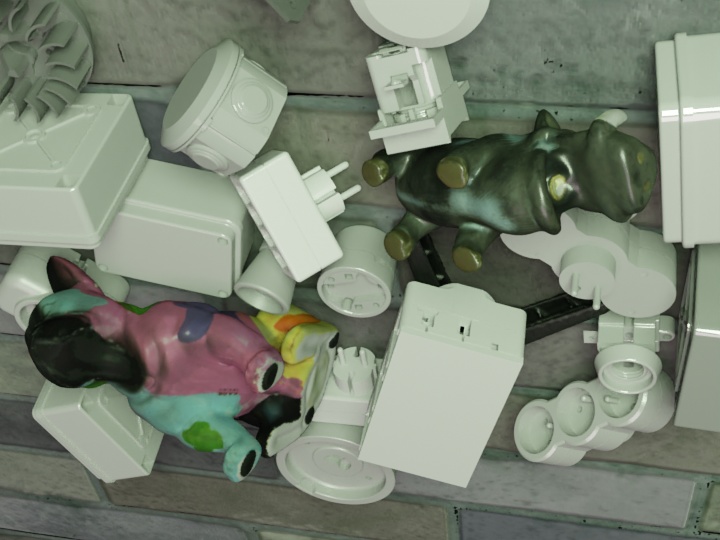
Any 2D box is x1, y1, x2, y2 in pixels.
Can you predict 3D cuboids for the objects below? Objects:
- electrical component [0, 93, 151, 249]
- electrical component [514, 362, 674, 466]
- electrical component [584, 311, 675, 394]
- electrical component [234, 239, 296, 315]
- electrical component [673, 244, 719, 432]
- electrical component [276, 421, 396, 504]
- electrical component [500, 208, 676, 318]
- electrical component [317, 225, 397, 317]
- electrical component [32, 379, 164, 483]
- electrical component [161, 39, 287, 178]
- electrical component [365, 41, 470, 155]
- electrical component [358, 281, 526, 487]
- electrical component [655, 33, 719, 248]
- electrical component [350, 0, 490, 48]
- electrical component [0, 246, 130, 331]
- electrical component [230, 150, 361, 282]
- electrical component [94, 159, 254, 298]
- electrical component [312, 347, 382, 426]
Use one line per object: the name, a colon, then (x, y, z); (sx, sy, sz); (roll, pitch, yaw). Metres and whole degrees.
electrical component: (-0.217, -0.071, 0.743); (0.109, 0.108, 0.056); (3, 135, 13)
electrical component: (0.199, 0.121, 0.875); (0.074, 0.052, 0.138); (15, 145, -37)
electrical component: (0.200, 0.058, 0.801); (0.066, 0.055, 0.048); (1, 137, 16)
electrical component: (-0.061, -0.005, 0.801); (0.044, 0.065, 0.044); (20, 157, 9)
electrical component: (0.247, 0.038, 0.724); (0.056, 0.108, 0.108); (7, 138, 13)
electrical component: (-0.016, 0.157, 0.971); (0.108, 0.060, 0.108); (9, 138, 8)
electrical component: (0.155, -0.006, 0.729); (0.138, 0.073, 0.052); (30, 137, -16)
electrical component: (0.000, 0.000, 0.803); (0.055, 0.047, 0.055); (9, 139, 8)
electrical component: (-0.220, 0.112, 0.948); (0.056, 0.108, 0.108); (-13, 132, 25)
electrical component: (-0.089, -0.103, 0.692); (0.051, 0.080, 0.080); (32, 137, -25)
electrical component: (0.034, -0.110, 0.655); (0.042, 0.081, 0.063); (-7, 112, 24)
electrical component: (0.060, 0.085, 0.809); (0.089, 0.061, 0.150); (15, 133, -1)
electrical component: (0.206, -0.076, 0.633); (0.057, 0.078, 0.113); (-3, 136, 15)
electrical component: (0.035, -0.169, 0.601); (0.080, 0.051, 0.080); (9, 139, 8)
electrical component: (-0.249, 0.022, 0.894); (0.095, 0.059, 0.054); (30, 137, -17)
electrical component: (-0.036, -0.048, 0.752); (0.076, 0.047, 0.083); (-31, 105, -10)
electrical component: (-0.139, -0.032, 0.802); (0.113, 0.057, 0.078); (12, 139, 3)
electrical component: (-0.002, 0.090, 0.904); (0.083, 0.047, 0.075); (3, 137, 14)
